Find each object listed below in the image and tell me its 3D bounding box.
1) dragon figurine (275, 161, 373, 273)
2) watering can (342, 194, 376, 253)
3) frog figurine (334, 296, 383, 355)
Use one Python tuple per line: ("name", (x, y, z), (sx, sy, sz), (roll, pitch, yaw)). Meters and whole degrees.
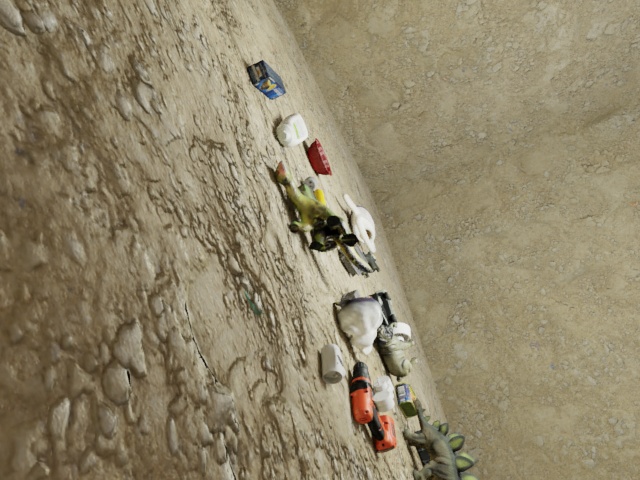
("dragon figurine", (0.004, -0.073, 1.446), (0.404, 0.121, 0.248), (44, 18, -41))
("watering can", (0.186, -0.100, 2.422), (0.228, 0.103, 0.343), (-89, 154, -66))
("frog figurine", (0.117, 0.243, 1.447), (0.137, 0.121, 0.161), (3, 72, -42))
